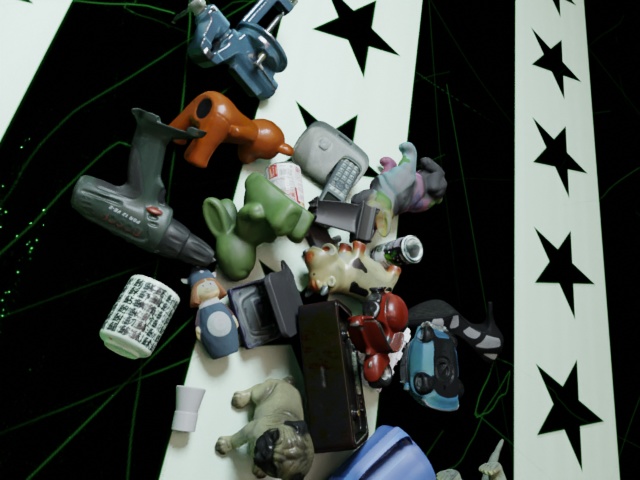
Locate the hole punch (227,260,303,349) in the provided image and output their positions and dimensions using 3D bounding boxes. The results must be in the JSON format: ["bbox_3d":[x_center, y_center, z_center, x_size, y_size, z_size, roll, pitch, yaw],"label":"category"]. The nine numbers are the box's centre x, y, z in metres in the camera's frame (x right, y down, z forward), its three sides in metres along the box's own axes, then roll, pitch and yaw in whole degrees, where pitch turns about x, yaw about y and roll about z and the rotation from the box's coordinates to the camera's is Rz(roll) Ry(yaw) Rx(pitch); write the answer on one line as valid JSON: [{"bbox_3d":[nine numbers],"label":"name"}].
[{"bbox_3d":[-0.084,0.114,0.898,0.142,0.092,0.115,69,20,6],"label":"hole punch"}]

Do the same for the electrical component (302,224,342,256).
[{"bbox_3d":[-0.002,-0.003,1.023,0.094,0.021,0.063,-22,85,-36],"label":"electrical component"}]

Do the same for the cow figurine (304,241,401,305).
[{"bbox_3d":[0.051,0.068,0.991,0.194,0.085,0.127,32,66,-28],"label":"cow figurine"}]

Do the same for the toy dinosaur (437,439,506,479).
[{"bbox_3d":[0.258,0.522,0.944,0.405,0.131,0.192,-14,93,-40],"label":"toy dinosaur"}]

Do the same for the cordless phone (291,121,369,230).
[{"bbox_3d":[-0.001,-0.121,1.034,0.146,0.089,0.184,34,64,-18],"label":"cordless phone"}]

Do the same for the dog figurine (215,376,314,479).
[{"bbox_3d":[-0.049,0.267,0.789,0.121,0.190,0.172,30,58,-21],"label":"dog figurine"}]

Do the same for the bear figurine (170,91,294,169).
[{"bbox_3d":[-0.151,-0.177,0.953,0.120,0.132,0.195,47,12,32],"label":"bear figurine"}]

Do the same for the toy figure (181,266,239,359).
[{"bbox_3d":[-0.171,0.109,0.852,0.064,0.058,0.154,-8,75,-53],"label":"toy figure"}]

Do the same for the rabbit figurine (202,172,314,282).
[{"bbox_3d":[-0.121,-0.018,0.885,0.159,0.121,0.170,38,94,9],"label":"rabbit figurine"}]

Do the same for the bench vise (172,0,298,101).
[{"bbox_3d":[-0.132,-0.395,1.012,0.223,0.129,0.240,42,73,-22],"label":"bench vise"}]

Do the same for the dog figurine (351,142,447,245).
[{"bbox_3d":[0.159,-0.075,1.104,0.191,0.108,0.219,34,62,-21],"label":"dog figurine"}]

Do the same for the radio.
[{"bbox_3d":[0.024,0.222,0.886,0.131,0.073,0.229,42,40,-68],"label":"radio"}]

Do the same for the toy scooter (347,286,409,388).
[{"bbox_3d":[0.094,0.144,0.906,0.135,0.075,0.184,57,37,-33],"label":"toy scooter"}]

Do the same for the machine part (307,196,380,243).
[{"bbox_3d":[0.042,-0.041,0.993,0.139,0.039,0.084,15,94,-21],"label":"machine part"}]

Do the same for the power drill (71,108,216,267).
[{"bbox_3d":[-0.242,-0.083,0.825,0.232,0.086,0.207,20,102,-16],"label":"power drill"}]

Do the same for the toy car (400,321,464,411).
[{"bbox_3d":[0.198,0.240,1.009,0.109,0.103,0.161,17,61,-34],"label":"toy car"}]

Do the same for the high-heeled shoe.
[{"bbox_3d":[0.270,0.202,1.111,0.249,0.086,0.145,-4,105,-16],"label":"high-heeled shoe"}]
